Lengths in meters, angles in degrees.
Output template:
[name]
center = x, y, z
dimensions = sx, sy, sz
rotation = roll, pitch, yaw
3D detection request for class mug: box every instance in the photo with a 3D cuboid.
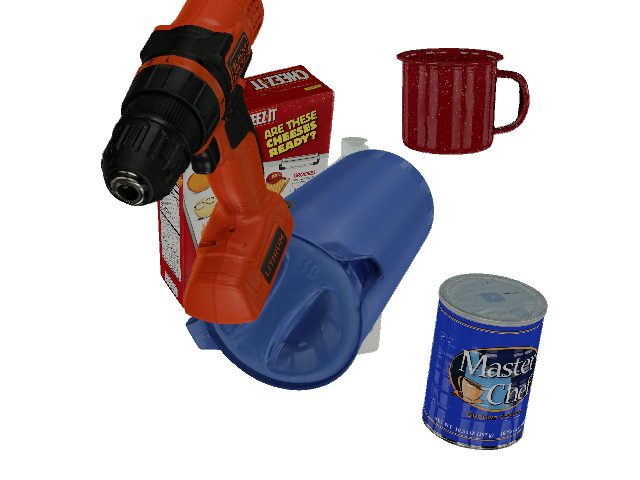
[mug]
center = 0.125, -0.123, 0.941
dimensions = 0.117, 0.081, 0.093
rotation = 3, 18, 12

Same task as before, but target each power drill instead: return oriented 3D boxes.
[power drill]
center = -0.066, -0.038, 0.637
dimensions = 0.057, 0.188, 0.184
rotation = 7, 46, 15

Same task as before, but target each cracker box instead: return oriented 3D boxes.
[cracker box]
center = -0.078, -0.054, 1.061
dimensions = 0.164, 0.214, 0.072
rotation = -18, 43, -27

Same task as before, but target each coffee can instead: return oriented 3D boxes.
[coffee can]
center = 0.158, 0.116, 1.038
dimensions = 0.103, 0.140, 0.103
rotation = 5, 23, -2

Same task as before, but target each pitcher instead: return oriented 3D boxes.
[pitcher]
center = 0.002, 0.013, 0.886
dimensions = 0.149, 0.145, 0.242
rotation = 22, 29, 14

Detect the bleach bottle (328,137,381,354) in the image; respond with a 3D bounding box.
[bleach bottle]
center = 0.026, 0.006, 1.238
dimensions = 0.102, 0.251, 0.068
rotation = -2, 16, -17
